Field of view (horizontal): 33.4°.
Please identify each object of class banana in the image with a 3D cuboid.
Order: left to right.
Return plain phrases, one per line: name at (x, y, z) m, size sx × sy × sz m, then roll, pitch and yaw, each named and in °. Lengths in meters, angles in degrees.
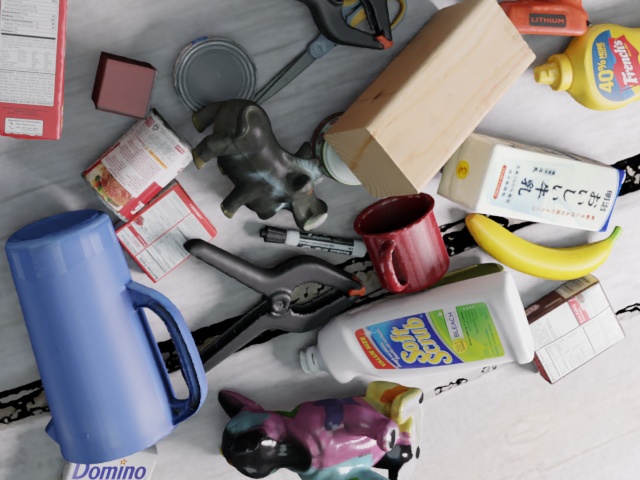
banana at (0.257, 0.011, 1.241) m, size 0.197 × 0.037 × 0.069 m, roll 4°, pitch 86°, yaw -16°

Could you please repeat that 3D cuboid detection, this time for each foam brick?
foam brick at (-0.195, -0.154, 1.060) m, size 0.053 × 0.078 × 0.051 m, roll 11°, pitch 101°, yaw -18°

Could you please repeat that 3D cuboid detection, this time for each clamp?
clamp at (-0.054, 0.056, 1.166) m, size 0.209 × 0.036 × 0.164 m, roll -13°, pitch 120°, yaw -13°
clamp at (0.004, -0.251, 1.084) m, size 0.120 × 0.039 × 0.171 m, roll -37°, pitch 109°, yaw 0°

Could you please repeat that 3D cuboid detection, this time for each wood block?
wood block at (0.113, -0.147, 1.094) m, size 0.206 × 0.091 × 0.090 m, roll -48°, pitch 110°, yaw -20°

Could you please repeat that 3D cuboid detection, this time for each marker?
marker at (-0.008, 0.001, 1.180) m, size 0.121 × 0.020 × 0.020 m, roll 9°, pitch 103°, yaw -16°

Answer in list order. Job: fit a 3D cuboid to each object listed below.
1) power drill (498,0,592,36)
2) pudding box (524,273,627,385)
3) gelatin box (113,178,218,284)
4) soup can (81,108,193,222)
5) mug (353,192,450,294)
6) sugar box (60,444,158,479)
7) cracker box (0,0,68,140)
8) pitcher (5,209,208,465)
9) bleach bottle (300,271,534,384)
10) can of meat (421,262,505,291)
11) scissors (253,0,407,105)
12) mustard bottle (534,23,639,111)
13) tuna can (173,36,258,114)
power drill at (0.226, -0.313, 1.128) m, size 0.184 × 0.057 × 0.188 m, roll 2°, pitch 106°, yaw -12°
pudding box at (0.297, 0.105, 1.274) m, size 0.113 × 0.039 × 0.090 m, roll -31°, pitch 111°, yaw -1°
gelatin box at (-0.166, -0.010, 1.133) m, size 0.089 × 0.030 × 0.073 m, roll -38°, pitch 112°, yaw -1°
soup can at (-0.184, -0.077, 1.090) m, size 0.102 × 0.068 × 0.068 m, roll -43°, pitch 111°, yaw 0°
mug at (0.090, 0.011, 1.160) m, size 0.093 × 0.117 × 0.081 m, roll -11°, pitch 117°, yaw 23°
sugar box at (-0.251, 0.300, 1.192) m, size 0.093 × 0.048 × 0.176 m, roll 16°, pitch 102°, yaw -17°
cracker box at (-0.270, -0.211, 0.979) m, size 0.072 × 0.164 × 0.214 m, roll 2°, pitch 105°, yaw -17°
pitcher at (-0.226, 0.095, 1.096) m, size 0.149 × 0.145 × 0.243 m, roll -23°, pitch 108°, yaw -28°
bleach bottle at (0.100, 0.113, 1.177) m, size 0.251 × 0.068 × 0.102 m, roll -17°, pitch 101°, yaw 18°
can of meat at (0.172, 0.080, 1.227) m, size 0.102 × 0.057 × 0.084 m, roll -18°, pitch 107°, yaw -8°
scissors at (-0.004, -0.222, 1.120) m, size 0.201 × 0.016 × 0.096 m, roll -27°, pitch 108°, yaw -5°
mustard bottle at (0.329, -0.193, 1.185) m, size 0.191 × 0.058 × 0.096 m, roll -8°, pitch 93°, yaw -10°
tuna can at (-0.109, -0.167, 1.100) m, size 0.086 × 0.034 × 0.086 m, roll -4°, pitch 106°, yaw -13°
